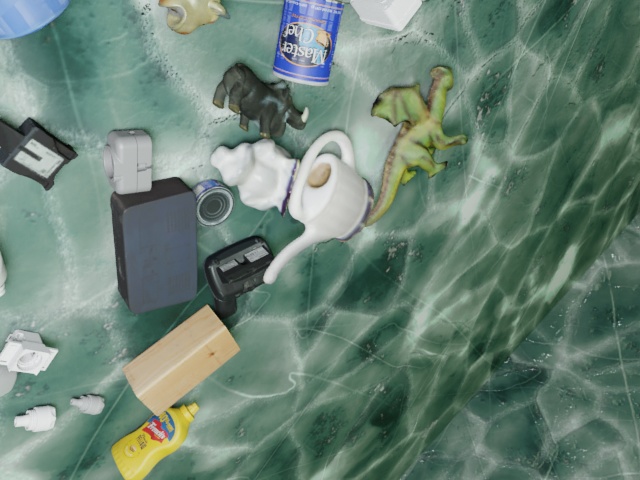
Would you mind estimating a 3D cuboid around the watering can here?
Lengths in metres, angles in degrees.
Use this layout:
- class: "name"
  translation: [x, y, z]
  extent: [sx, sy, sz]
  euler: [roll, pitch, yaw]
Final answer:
- class: "watering can"
  translation: [0.003, -0.055, 1.086]
  extent: [0.222, 0.104, 0.350]
  euler: [29, 80, -49]

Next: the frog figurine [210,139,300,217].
- class: "frog figurine"
  translation: [-0.126, -0.127, 0.965]
  extent: [0.159, 0.126, 0.134]
  euler: [17, 127, -9]

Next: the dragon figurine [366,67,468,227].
- class: "dragon figurine"
  translation: [0.192, -0.241, 1.189]
  extent: [0.413, 0.123, 0.239]
  euler: [-47, 121, -11]
